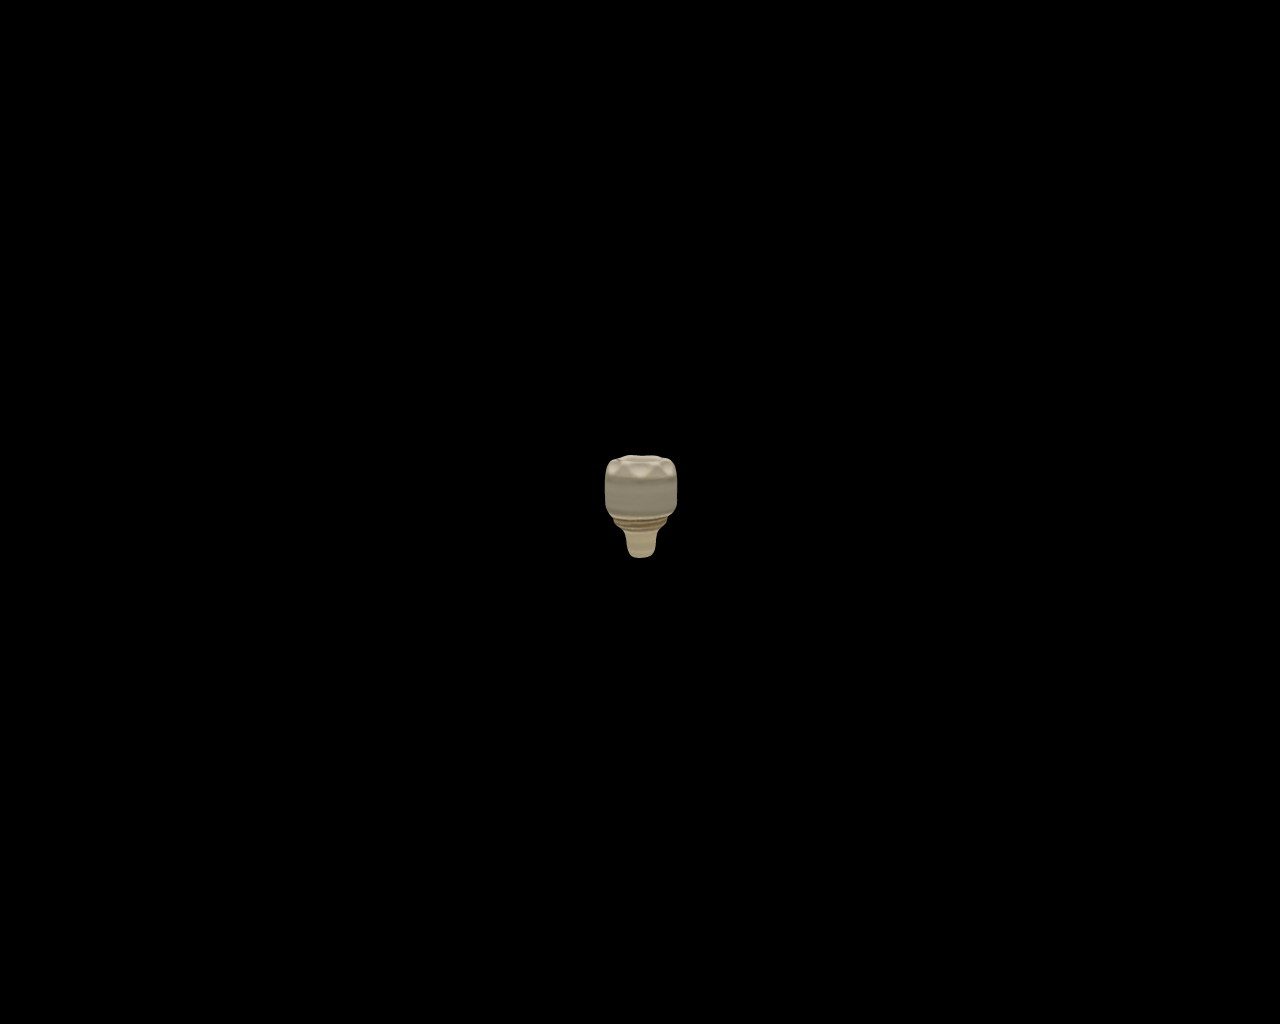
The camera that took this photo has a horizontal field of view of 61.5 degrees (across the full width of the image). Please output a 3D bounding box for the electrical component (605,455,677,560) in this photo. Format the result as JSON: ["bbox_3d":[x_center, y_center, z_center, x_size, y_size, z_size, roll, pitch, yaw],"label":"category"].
[{"bbox_3d":[0.001,-0.003,0.650,0.043,0.062,0.043,0,11,0],"label":"electrical component"}]
